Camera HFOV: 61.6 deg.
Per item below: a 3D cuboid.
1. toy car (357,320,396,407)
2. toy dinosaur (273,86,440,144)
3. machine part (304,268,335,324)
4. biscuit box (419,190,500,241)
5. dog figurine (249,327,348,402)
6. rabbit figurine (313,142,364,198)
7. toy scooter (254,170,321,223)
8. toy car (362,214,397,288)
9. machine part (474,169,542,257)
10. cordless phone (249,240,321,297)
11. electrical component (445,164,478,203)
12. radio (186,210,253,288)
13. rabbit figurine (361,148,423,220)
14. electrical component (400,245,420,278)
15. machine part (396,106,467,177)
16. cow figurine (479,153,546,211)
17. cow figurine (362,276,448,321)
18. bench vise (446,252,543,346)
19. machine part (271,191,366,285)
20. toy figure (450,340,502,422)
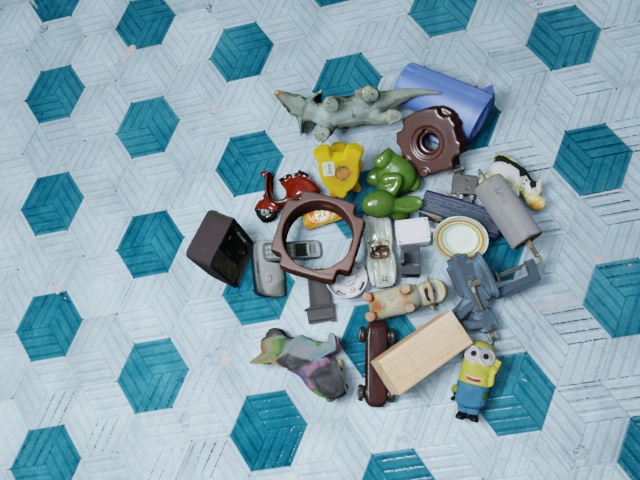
[{"bbox_3d":[0.134,0.294,1.284,0.089,0.053,0.202,2,76,-5],"label":"toy car"},{"bbox_3d":[0.087,-0.339,1.386,0.405,0.192,0.131,-6,114,-1],"label":"toy dinosaur"},{"bbox_3d":[-0.005,0.140,1.351,0.084,0.039,0.139,-8,77,12],"label":"machine part"},{"bbox_3d":[0.350,-0.060,1.333,0.203,0.059,0.063,19,79,13],"label":"biscuit box"},{"bbox_3d":[-0.053,0.298,1.288,0.219,0.108,0.191,-11,78,10],"label":"dog figurine"},{"bbox_3d":[0.059,-0.189,1.371,0.122,0.173,0.162,-15,119,6],"label":"rabbit figurine"},{"bbox_3d":[-0.094,-0.133,1.411,0.184,0.075,0.135,-19,75,8],"label":"toy scooter"},{"bbox_3d":[0.149,0.021,1.346,0.074,0.056,0.201,-7,76,7],"label":"toy car"},{"bbox_3d":[0.436,-0.067,1.249,0.079,0.079,0.243,-28,72,1],"label":"machine part"},{"bbox_3d":[-0.084,0.069,1.365,0.184,0.088,0.146,-5,75,-10],"label":"cordless phone"},{"bbox_3d":[0.359,-0.137,1.358,0.078,0.045,0.102,11,79,12],"label":"electrical component"},{"bbox_3d":[-0.237,0.024,1.316,0.073,0.229,0.131,21,76,12],"label":"radio"},{"bbox_3d":[0.170,-0.111,1.337,0.159,0.121,0.170,36,59,-4],"label":"rabbit figurine"},{"bbox_3d":[0.218,0.048,1.297,0.048,0.119,0.075,-1,74,8],"label":"electrical component"},{"bbox_3d":[0.276,-0.245,1.338,0.180,0.056,0.179,13,115,31],"label":"machine part"},{"bbox_3d":[0.491,-0.143,1.331,0.167,0.068,0.098,32,77,13],"label":"cow figurine"},{"bbox_3d":[0.211,0.141,1.285,0.195,0.127,0.085,-17,80,20],"label":"cow figurine"},{"bbox_3d":[0.414,0.113,1.255,0.241,0.128,0.223,-24,77,7],"label":"bench vise"},{"bbox_3d":[-0.003,-0.004,1.298,0.202,0.087,0.201,15,77,6],"label":"machine part"},{"bbox_3d":[0.352,0.320,1.233,0.082,0.089,0.180,12,88,-5],"label":"toy figure"}]
